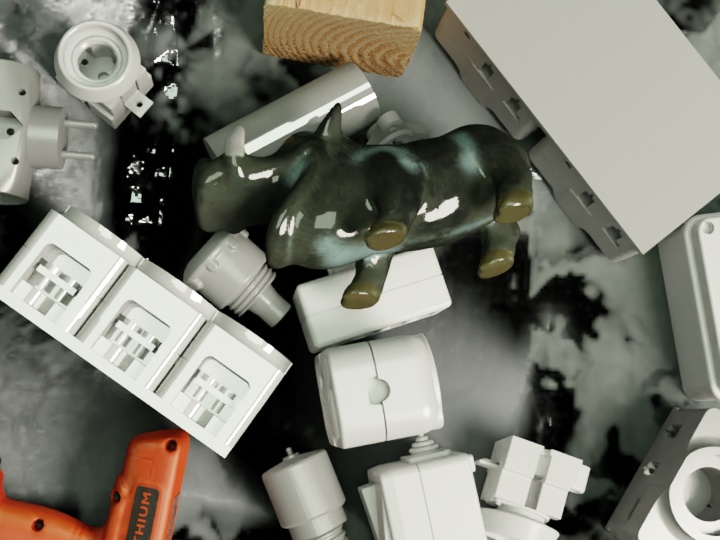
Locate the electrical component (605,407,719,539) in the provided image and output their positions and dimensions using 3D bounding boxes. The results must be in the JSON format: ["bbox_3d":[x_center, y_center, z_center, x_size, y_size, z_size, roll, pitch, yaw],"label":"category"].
[{"bbox_3d":[0.238,0.158,0.635,0.150,0.061,0.089,33,80,-1],"label":"electrical component"}]

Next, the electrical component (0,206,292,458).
[{"bbox_3d":[-0.117,0.034,0.597,0.150,0.089,0.061,35,80,-1],"label":"electrical component"}]

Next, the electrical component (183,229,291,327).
[{"bbox_3d":[-0.069,0.007,0.630,0.062,0.048,0.048,42,80,-6],"label":"electrical component"}]

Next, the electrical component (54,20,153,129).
[{"bbox_3d":[-0.152,-0.117,0.631,0.066,0.055,0.048,38,80,0],"label":"electrical component"}]

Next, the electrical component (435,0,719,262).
[{"bbox_3d":[0.145,-0.110,0.662,0.105,0.060,0.186,-37,88,-10],"label":"electrical component"}]

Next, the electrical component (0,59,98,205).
[{"bbox_3d":[-0.194,-0.078,0.627,0.079,0.043,0.077,4,82,-6],"label":"electrical component"}]

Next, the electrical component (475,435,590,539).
[{"bbox_3d":[0.097,0.132,0.631,0.066,0.048,0.055,20,73,-4],"label":"electrical component"}]

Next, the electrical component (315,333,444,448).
[{"bbox_3d":[0.010,0.068,0.604,0.059,0.095,0.053,-10,83,-8],"label":"electrical component"}]

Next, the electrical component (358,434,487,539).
[{"bbox_3d":[0.036,0.142,0.614,0.061,0.061,0.096,-11,84,-8],"label":"electrical component"}]

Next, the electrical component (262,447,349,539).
[{"bbox_3d":[-0.027,0.139,0.618,0.040,0.040,0.078,-22,85,-9],"label":"electrical component"}]

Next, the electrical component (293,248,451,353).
[{"bbox_3d":[0.000,0.000,0.636,0.083,0.047,0.075,-17,84,-9],"label":"electrical component"}]

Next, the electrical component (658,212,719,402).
[{"bbox_3d":[0.236,0.021,0.656,0.078,0.057,0.113,-7,83,-7],"label":"electrical component"}]
